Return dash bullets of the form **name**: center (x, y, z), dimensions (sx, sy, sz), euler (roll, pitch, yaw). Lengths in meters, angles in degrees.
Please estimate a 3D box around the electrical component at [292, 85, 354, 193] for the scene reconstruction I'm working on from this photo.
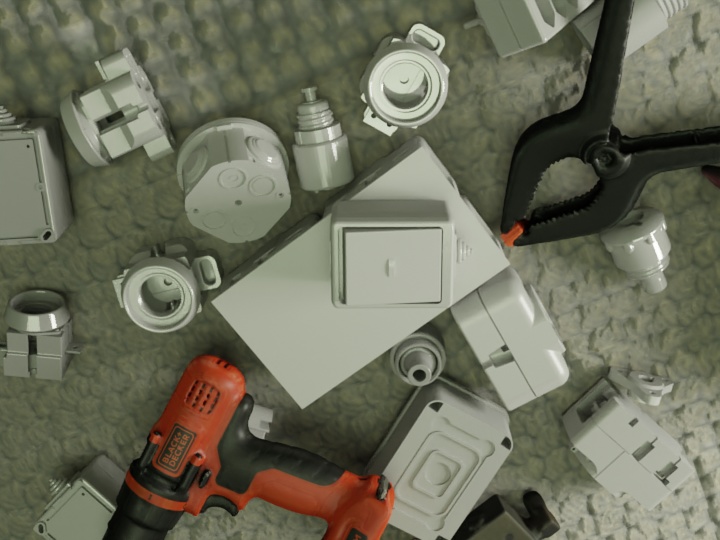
- **electrical component**: center (-0.029, -0.092, 0.768), dimensions (0.040, 0.040, 0.078), euler (-10, 108, 4)

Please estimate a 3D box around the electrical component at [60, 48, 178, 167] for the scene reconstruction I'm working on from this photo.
- **electrical component**: center (-0.172, -0.108, 0.755), dimensions (0.057, 0.058, 0.078), euler (-24, 107, 5)

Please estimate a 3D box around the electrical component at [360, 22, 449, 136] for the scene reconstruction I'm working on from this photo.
- **electrical component**: center (0.031, -0.130, 0.746), dimensions (0.058, 0.057, 0.078), euler (28, 106, -8)

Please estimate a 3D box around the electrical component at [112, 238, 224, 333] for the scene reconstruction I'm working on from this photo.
- **electrical component**: center (-0.144, 0.012, 0.795), dimensions (0.078, 0.057, 0.058), euler (-12, 108, 4)

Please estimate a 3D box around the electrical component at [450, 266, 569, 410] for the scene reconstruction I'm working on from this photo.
- **electrical component**: center (0.115, 0.049, 0.807), dimensions (0.059, 0.053, 0.095), euler (-28, 106, 9)

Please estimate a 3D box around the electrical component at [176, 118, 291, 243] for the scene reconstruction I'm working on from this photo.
- **electrical component**: center (-0.088, -0.063, 0.761), dimensions (0.080, 0.051, 0.080), euler (-7, 133, -7)

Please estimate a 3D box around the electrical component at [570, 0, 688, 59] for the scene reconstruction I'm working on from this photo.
- **electrical component**: center (0.190, -0.177, 0.736), dimensions (0.081, 0.043, 0.043), euler (-35, 105, 11)

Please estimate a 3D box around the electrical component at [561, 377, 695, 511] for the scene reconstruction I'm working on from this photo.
- **electrical component**: center (0.205, 0.138, 0.838), dimensions (0.089, 0.050, 0.055), euler (41, 104, -12)

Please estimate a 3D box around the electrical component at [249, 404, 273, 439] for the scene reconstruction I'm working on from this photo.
- **electrical component**: center (-0.095, 0.119, 0.841), dimensions (0.046, 0.040, 0.040), euler (18, 108, -11)

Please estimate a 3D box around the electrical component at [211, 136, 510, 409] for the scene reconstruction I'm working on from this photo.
- **electrical component**: center (0.000, 0.000, 0.788), dimensions (0.186, 0.060, 0.105), euler (-36, 104, 11)

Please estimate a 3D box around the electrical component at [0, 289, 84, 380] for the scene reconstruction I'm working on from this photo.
- **electrical component**: center (-0.244, 0.048, 0.815), dimensions (0.066, 0.048, 0.055), euler (5, 116, -2)

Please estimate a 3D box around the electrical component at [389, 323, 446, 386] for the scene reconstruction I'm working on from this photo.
- **electrical component**: center (0.043, 0.067, 0.809), dimensions (0.043, 0.062, 0.043), euler (0, 109, 1)

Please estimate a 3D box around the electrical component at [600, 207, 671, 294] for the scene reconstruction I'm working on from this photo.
- **electrical component**: center (0.208, -0.012, 0.792), dimensions (0.048, 0.048, 0.062), euler (-24, 113, 8)

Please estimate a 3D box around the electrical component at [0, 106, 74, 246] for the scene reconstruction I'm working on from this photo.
- **electrical component**: center (-0.245, -0.071, 0.766), dimensions (0.062, 0.061, 0.096), euler (-3, 109, 1)

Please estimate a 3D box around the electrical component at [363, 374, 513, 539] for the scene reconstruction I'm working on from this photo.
- **electrical component**: center (0.059, 0.146, 0.838), dimensions (0.078, 0.057, 0.113), euler (28, 107, -8)

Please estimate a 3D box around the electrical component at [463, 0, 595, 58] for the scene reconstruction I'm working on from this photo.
- **electrical component**: center (0.104, -0.179, 0.726), dimensions (0.076, 0.083, 0.047), euler (-12, 113, 45)

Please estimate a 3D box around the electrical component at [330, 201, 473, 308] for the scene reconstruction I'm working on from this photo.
- **electrical component**: center (0.028, -0.010, 0.719), dimensions (0.096, 0.061, 0.061), euler (0, 108, 0)

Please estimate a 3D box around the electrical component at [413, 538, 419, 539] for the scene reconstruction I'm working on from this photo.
- **electrical component**: center (0.019, 0.285, 0.859), dimensions (0.109, 0.108, 0.056), euler (-34, 102, 11)

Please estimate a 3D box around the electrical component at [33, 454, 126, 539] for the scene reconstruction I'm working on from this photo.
- **electrical component**: center (-0.208, 0.195, 0.858), dimensions (0.096, 0.061, 0.061), euler (43, 103, -6)
